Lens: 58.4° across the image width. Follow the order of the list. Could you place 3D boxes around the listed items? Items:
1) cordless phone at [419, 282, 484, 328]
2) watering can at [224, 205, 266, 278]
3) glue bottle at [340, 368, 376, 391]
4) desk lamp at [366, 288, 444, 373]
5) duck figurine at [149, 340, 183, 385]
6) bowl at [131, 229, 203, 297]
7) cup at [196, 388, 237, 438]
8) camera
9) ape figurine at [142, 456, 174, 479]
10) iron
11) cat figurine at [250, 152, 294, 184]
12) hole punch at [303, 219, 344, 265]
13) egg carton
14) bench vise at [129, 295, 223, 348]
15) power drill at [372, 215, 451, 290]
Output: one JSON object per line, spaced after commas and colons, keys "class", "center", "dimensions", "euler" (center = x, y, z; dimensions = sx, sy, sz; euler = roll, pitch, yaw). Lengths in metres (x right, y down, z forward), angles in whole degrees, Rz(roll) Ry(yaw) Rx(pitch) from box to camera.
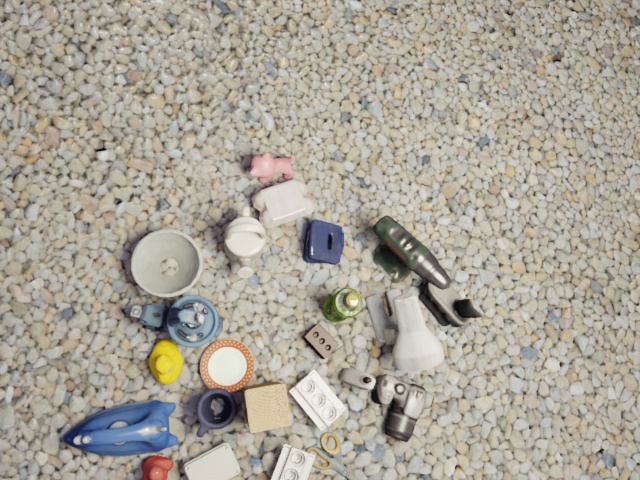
{"class": "cordless phone", "center": [0.339, 0.147, 1.444], "dimensions": [0.147, 0.185, 0.094], "euler": [45, 75, 2]}
{"class": "watering can", "center": [-0.178, 0.002, 1.380], "dimensions": [0.101, 0.194, 0.173], "euler": [-21, 82, -13]}
{"class": "glue bottle", "center": [0.099, 0.334, 1.367], "dimensions": [0.078, 0.173, 0.037], "euler": [23, 75, -4]}
{"class": "desk lamp", "center": [0.202, 0.214, 1.391], "dimensions": [0.118, 0.213, 0.203], "euler": [-16, 81, -13]}
{"class": "duck figurine", "center": [-0.363, 0.286, 1.343], "dimensions": [0.077, 0.086, 0.104], "euler": [-4, 79, -10]}
{"class": "bowl", "center": [-0.369, 0.061, 1.396], "dimensions": [0.167, 0.074, 0.167], "euler": [2, 78, -9]}
{"class": "cup", "center": [-0.247, 0.403, 1.333], "dimensions": [0.091, 0.095, 0.118], "euler": [32, 75, -2]}
{"class": "camera", "center": [0.196, 0.415, 1.404], "dimensions": [0.143, 0.100, 0.137], "euler": [22, 75, -4]}
{"class": "ape figurine", "center": [-0.367, 0.524, 1.287], "dimensions": [0.078, 0.092, 0.076], "euler": [-32, 85, -15]}
{"class": "iron", "center": [-0.451, 0.430, 1.268], "dimensions": [0.258, 0.141, 0.118], "euler": [-6, 79, -11]}
{"class": "cat figurine", "center": [-0.125, -0.194, 1.472], "dimensions": [0.128, 0.117, 0.067], "euler": [-14, 80, -12]}
{"class": "hole punch", "center": [0.013, 0.005, 1.466], "dimensions": [0.101, 0.091, 0.109], "euler": [6, 77, -8]}
{"class": "egg carton", "center": [-0.095, -0.095, 1.480], "dimensions": [0.150, 0.069, 0.107], "euler": [-21, 82, -13]}
{"class": "bench vise", "center": [-0.326, 0.188, 1.301], "dimensions": [0.207, 0.219, 0.121], "euler": [-7, 79, -11]}
{"class": "power drill", "center": [0.213, 0.045, 1.432], "dimensions": [0.076, 0.208, 0.229], "euler": [-42, 87, -15]}
